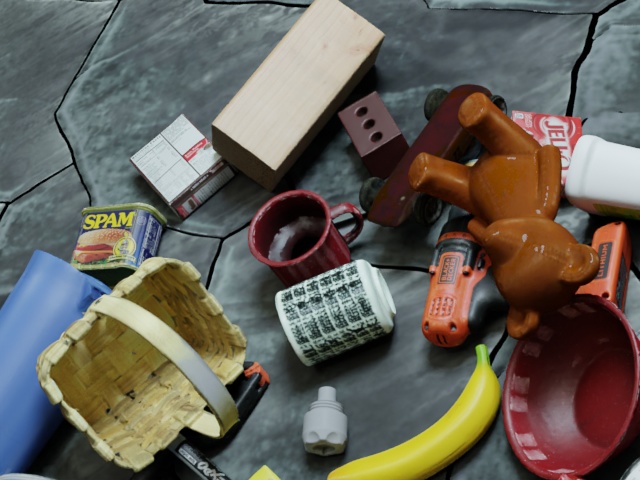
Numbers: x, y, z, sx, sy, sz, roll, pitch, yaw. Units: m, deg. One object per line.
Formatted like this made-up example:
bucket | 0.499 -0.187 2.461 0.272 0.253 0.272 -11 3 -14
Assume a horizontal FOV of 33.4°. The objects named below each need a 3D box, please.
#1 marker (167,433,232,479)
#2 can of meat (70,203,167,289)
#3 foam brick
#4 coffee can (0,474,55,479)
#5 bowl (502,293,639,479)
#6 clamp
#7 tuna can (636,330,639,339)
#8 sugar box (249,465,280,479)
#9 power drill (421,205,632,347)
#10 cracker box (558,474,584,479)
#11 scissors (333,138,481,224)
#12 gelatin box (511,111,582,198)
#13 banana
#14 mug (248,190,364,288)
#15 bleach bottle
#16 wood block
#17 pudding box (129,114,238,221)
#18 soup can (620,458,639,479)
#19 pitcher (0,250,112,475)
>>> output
marker | -0.102 0.228 1.029 0.121 0.020 0.020 38 78 17
can of meat | -0.237 0.009 1.243 0.102 0.057 0.084 -4 59 23
foam brick | 0.062 -0.114 1.185 0.053 0.051 0.078 -30 51 5
coffee can | -0.282 0.310 1.030 0.103 0.102 0.140 -4 57 23
bowl | 0.229 0.130 0.911 0.162 0.055 0.162 -40 41 46
clamp | -0.153 0.178 1.100 0.210 0.036 0.165 -34 50 -1
tuna can | 0.306 0.115 0.925 0.086 0.033 0.086 -13 54 18
sugar box | -0.081 0.296 0.952 0.176 0.048 0.093 -41 59 -19
power drill | 0.199 0.022 1.026 0.188 0.057 0.184 -1 55 27
cracker box | 0.196 0.309 0.790 0.164 0.072 0.214 34 94 38
scissors | 0.095 -0.067 1.161 0.202 0.016 0.096 -9 53 20
gelatin box | 0.229 -0.087 1.082 0.073 0.030 0.089 6 58 -2
banana | 0.098 0.183 0.979 0.198 0.037 0.070 -39 40 -3
mug | -0.007 0.001 1.120 0.117 0.081 0.093 -32 50 3
bleach bottle | 0.357 -0.036 0.959 0.251 0.102 0.068 14 88 32
wood block | -0.026 -0.169 1.220 0.090 0.091 0.206 37 77 4
pudding box | -0.166 -0.090 1.286 0.090 0.039 0.114 -42 49 -4
soup can | 0.288 0.222 0.839 0.068 0.068 0.102 -47 51 -10
pitcher | -0.317 0.142 1.156 0.145 0.149 0.242 26 75 20
